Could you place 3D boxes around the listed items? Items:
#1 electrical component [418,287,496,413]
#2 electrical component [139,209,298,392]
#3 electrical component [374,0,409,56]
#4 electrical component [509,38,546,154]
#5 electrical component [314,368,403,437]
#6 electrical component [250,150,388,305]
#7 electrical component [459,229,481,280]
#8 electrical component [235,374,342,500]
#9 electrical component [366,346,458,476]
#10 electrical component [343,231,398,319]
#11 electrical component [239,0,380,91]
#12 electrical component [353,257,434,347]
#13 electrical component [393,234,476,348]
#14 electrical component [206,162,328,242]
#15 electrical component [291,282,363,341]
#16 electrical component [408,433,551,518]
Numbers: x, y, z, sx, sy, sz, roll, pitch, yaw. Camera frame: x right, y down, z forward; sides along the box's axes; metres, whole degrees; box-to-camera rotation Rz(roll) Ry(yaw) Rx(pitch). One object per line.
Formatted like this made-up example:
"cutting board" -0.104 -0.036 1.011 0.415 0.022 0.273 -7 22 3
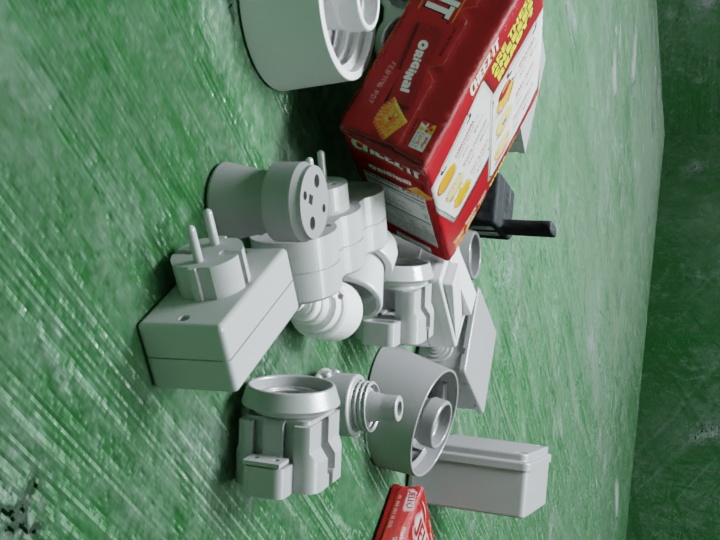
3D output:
"electrical component" 0.089 0.074 0.994 0.099 0.048 0.099 62 35 -54
"electrical component" -0.074 0.007 0.547 0.083 0.047 0.075 -56 141 -55
"electrical component" 0.050 -0.215 0.858 0.074 0.052 0.138 15 78 -69
"electrical component" 0.145 -0.202 1.105 0.089 0.062 0.150 70 29 -46
"electrical component" -0.003 0.091 0.725 0.048 0.062 0.048 2 90 -70
"electrical component" -0.025 -0.036 0.668 0.138 0.052 0.073 -44 133 -62
"electrical component" 0.074 -0.013 0.935 0.066 0.055 0.048 46 49 -63
"electrical component" -0.041 0.094 0.629 0.078 0.058 0.057 -16 109 -69
"electrical component" 0.038 0.115 0.872 0.099 0.064 0.099 -43 141 -49
"electrical component" 0.000 0.000 0.750 0.045 0.045 0.055 71 28 -44
"electrical component" -0.023 -0.164 0.651 0.108 0.060 0.108 1 90 -70
"electrical component" 0.026 0.022 0.807 0.078 0.058 0.057 -22 115 -69
"electrical component" 0.059 0.020 0.888 0.096 0.061 0.061 73 27 -42
"electrical component" -0.050 -0.038 0.594 0.045 0.055 0.045 2 90 -70
"electrical component" -0.027 0.024 0.685 0.078 0.040 0.040 20 73 -69
"electrical component" 0.109 0.184 0.971 0.109 0.109 0.056 14 81 -70
